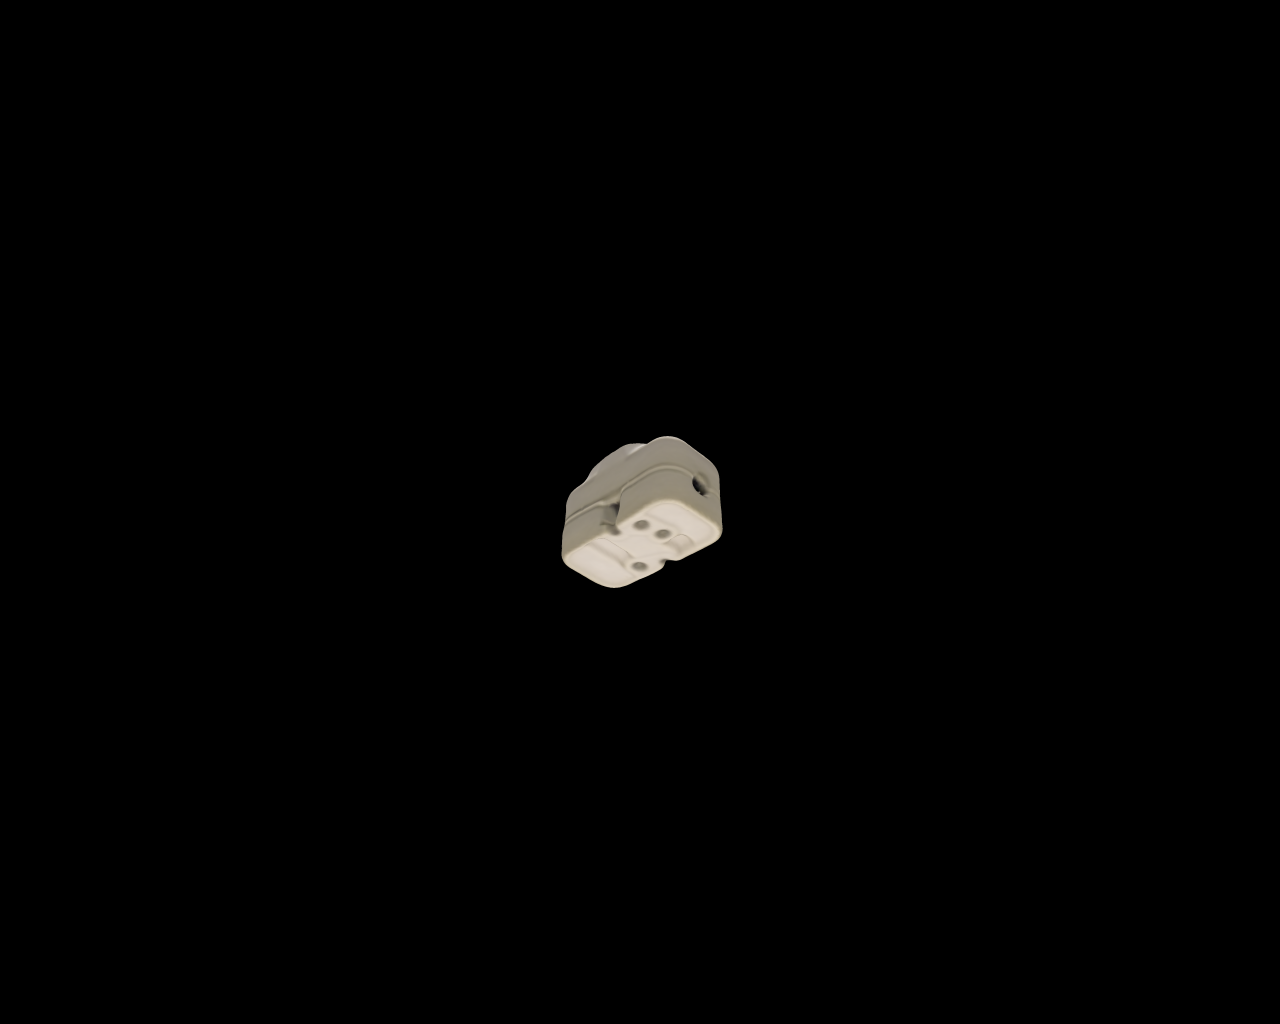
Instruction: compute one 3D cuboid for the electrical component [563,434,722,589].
[{"bbox_3d":[0.001,-0.003,0.650,0.095,0.059,0.053,-29,-46,33],"label":"electrical component"}]
